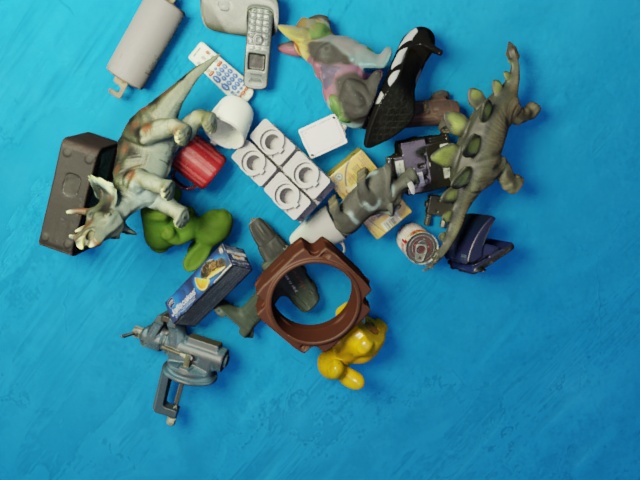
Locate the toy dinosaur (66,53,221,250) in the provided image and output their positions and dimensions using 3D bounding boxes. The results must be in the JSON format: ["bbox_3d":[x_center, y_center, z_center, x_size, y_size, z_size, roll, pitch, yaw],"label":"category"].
[{"bbox_3d":[-0.310,-0.156,0.970,0.192,0.131,0.404,14,78,16],"label":"toy dinosaur"}]

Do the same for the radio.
[{"bbox_3d":[-0.468,-0.090,1.051,0.073,0.131,0.229,17,102,-5],"label":"radio"}]

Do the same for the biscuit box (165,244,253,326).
[{"bbox_3d":[-0.230,0.096,1.097,0.202,0.059,0.062,-43,146,21],"label":"biscuit box"}]

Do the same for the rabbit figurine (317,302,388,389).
[{"bbox_3d":[0.062,0.248,1.167,0.122,0.162,0.173,34,117,-22],"label":"rabbit figurine"}]

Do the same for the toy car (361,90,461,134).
[{"bbox_3d":[0.180,-0.252,1.071,0.202,0.053,0.089,-4,66,-2],"label":"toy car"}]

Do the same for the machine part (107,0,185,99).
[{"bbox_3d":[-0.330,-0.376,1.018,0.079,0.079,0.243,32,99,-10],"label":"machine part"}]

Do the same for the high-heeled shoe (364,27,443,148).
[{"bbox_3d":[0.140,-0.299,1.035,0.086,0.145,0.248,33,102,-33],"label":"high-heeled shoe"}]

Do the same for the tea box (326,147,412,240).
[{"bbox_3d":[0.098,-0.097,1.114,0.098,0.068,0.169,-38,101,6],"label":"tea box"}]

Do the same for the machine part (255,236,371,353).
[{"bbox_3d":[-0.014,0.111,1.077,0.201,0.087,0.201,-44,108,8],"label":"machine part"}]

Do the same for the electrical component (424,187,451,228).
[{"bbox_3d":[0.256,-0.074,1.153,0.063,0.021,0.094,9,103,-5],"label":"electrical component"}]

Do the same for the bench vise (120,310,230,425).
[{"bbox_3d":[-0.317,0.280,1.157,0.224,0.129,0.240,15,98,-4],"label":"bench vise"}]

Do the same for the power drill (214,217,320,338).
[{"bbox_3d":[-0.129,0.093,1.148,0.207,0.086,0.232,-44,104,0],"label":"power drill"}]

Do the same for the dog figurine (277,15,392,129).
[{"bbox_3d":[0.012,-0.328,1.022,0.219,0.108,0.191,21,78,2],"label":"dog figurine"}]

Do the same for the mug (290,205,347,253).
[{"bbox_3d":[-0.002,-0.003,1.131,0.107,0.081,0.109,-28,107,14],"label":"mug"}]

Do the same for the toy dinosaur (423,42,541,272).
[{"bbox_3d":[0.308,-0.158,1.052,0.198,0.105,0.471,9,96,-38],"label":"toy dinosaur"}]

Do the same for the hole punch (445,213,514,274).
[{"bbox_3d":[0.320,0.006,1.124,0.116,0.142,0.092,-36,105,-9],"label":"hole punch"}]

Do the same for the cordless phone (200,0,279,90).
[{"bbox_3d":[-0.155,-0.386,1.026,0.147,0.089,0.184,5,107,-5],"label":"cordless phone"}]

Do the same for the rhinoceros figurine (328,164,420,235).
[{"bbox_3d":[0.104,-0.082,1.045,0.190,0.073,0.112,-35,102,6],"label":"rhinoceros figurine"}]

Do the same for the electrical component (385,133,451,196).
[{"bbox_3d":[0.206,-0.156,1.112,0.134,0.058,0.114,-10,101,-1],"label":"electrical component"}]

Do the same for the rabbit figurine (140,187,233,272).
[{"bbox_3d":[-0.262,-0.017,1.085,0.170,0.121,0.158,3,110,-1],"label":"rabbit figurine"}]
